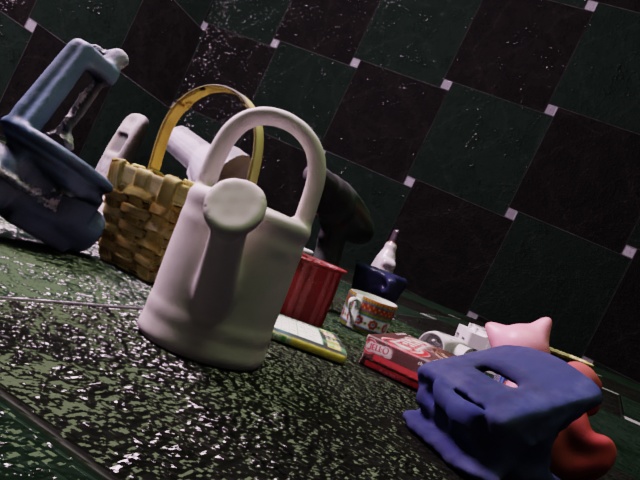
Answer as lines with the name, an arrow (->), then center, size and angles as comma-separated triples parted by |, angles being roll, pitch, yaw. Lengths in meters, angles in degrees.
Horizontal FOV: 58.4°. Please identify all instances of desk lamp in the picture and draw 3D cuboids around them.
desk lamp -> -0.250, -0.100, 1.086 | 0.202, 0.213, 0.118 | 21, 1, 21

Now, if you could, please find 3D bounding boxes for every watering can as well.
watering can -> -0.056, -0.007, 0.436 | 0.101, 0.194, 0.172 | 20, 1, -22

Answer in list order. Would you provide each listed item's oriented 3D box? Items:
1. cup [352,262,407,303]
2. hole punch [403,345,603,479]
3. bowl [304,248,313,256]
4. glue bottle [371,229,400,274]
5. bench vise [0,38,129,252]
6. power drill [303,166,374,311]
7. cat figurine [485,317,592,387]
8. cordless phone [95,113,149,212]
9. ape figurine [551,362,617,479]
cup -> 0.092, 0.095, 0.948 | 0.092, 0.095, 0.117 | 21, 1, -11
hole punch -> 0.129, 0.119, 0.416 | 0.101, 0.091, 0.108 | 20, 1, -24
bowl -> -0.102, 0.029, 1.194 | 0.167, 0.075, 0.167 | 21, 1, 0
glue bottle -> 0.116, 0.061, 1.084 | 0.037, 0.173, 0.078 | 21, 1, -15
bench vise -> -0.270, -0.104, 0.545 | 0.121, 0.220, 0.208 | 21, 1, 20
power drill -> 0.008, 0.003, 0.919 | 0.075, 0.208, 0.230 | 21, 1, 28
cat figurine -> 0.237, 0.143, 0.633 | 0.067, 0.118, 0.127 | 20, 1, -38
cordless phone -> -0.279, -0.092, 0.822 | 0.147, 0.185, 0.094 | 21, 1, 37
ape figurine -> 0.202, 0.145, 0.467 | 0.076, 0.092, 0.077 | 21, 1, -12
